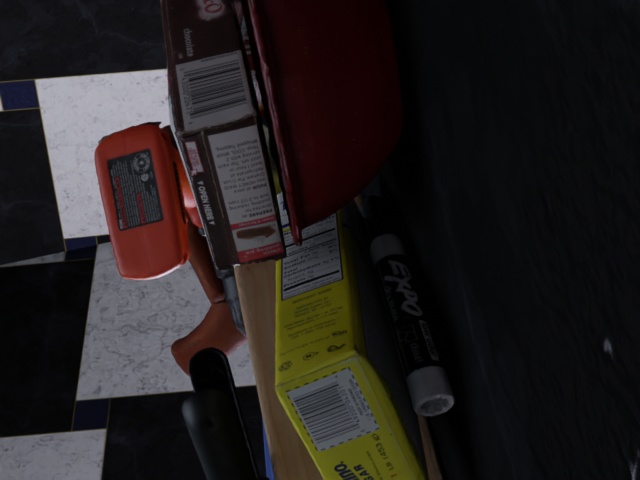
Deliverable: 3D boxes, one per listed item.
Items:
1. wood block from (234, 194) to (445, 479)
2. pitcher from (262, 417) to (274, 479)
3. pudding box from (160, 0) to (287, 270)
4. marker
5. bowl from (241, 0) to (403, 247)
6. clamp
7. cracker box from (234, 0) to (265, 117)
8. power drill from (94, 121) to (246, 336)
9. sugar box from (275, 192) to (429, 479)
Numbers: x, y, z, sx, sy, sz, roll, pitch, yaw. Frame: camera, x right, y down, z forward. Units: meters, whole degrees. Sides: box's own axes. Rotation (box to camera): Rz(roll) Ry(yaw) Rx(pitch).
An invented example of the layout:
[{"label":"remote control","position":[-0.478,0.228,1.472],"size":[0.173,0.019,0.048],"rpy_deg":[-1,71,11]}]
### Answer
[{"label":"wood block","position":[0.008,0.087,0.646],"size":[0.090,0.091,0.206],"rpy_deg":[82,175,-55]},{"label":"pitcher","position":[0.001,0.267,1.156],"size":[0.144,0.149,0.243],"rpy_deg":[22,-129,-47]},{"label":"pudding box","position":[-0.046,-0.056,0.508],"size":[0.090,0.039,0.113],"rpy_deg":[79,180,-46]},{"label":"marker","position":[0.038,0.026,0.502],"size":[0.020,0.020,0.121],"rpy_deg":[81,175,-52]},{"label":"bowl","position":[-0.001,-0.081,0.459],"size":[0.162,0.055,0.162],"rpy_deg":[168,90,-87]},{"label":"clamp","position":[-0.044,0.145,0.592],"size":[0.120,0.039,0.171],"rpy_deg":[20,-128,-87]},{"label":"cracker box","position":[-0.065,-0.197,0.632],"size":[0.164,0.072,0.214],"rpy_deg":[117,137,-69]},{"label":"power drill","position":[-0.090,-0.010,0.801],"size":[0.187,0.057,0.184],"rpy_deg":[2,-106,-72]},{"label":"sugar box","position":[0.012,0.047,0.521],"size":[0.176,0.048,0.093],"rpy_deg":[-99,-14,-62]}]
